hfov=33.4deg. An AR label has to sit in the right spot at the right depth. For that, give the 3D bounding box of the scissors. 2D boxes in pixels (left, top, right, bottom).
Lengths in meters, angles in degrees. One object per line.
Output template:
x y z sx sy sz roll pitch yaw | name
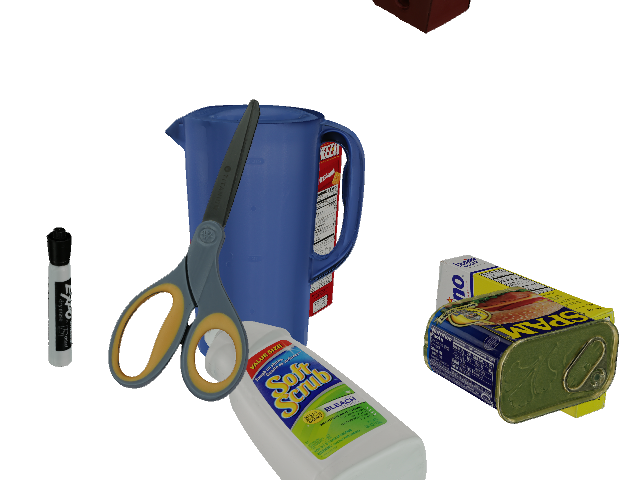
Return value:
-0.059 0.014 0.680 0.096 0.201 0.016 32 -9 9 | scissors

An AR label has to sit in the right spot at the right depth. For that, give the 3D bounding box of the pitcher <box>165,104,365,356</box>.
-0.054 -0.007 1.016 0.144 0.243 0.149 -11 18 -38 | pitcher

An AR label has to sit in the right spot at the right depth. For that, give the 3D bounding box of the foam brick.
0.075 -0.194 0.738 0.053 0.078 0.051 36 54 25 | foam brick

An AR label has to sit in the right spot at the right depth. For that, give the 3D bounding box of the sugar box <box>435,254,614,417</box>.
0.177 0.081 0.958 0.048 0.093 0.176 -12 22 -38 | sugar box

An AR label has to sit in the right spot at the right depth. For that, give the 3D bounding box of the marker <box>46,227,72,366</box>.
-0.208 0.045 0.851 0.020 0.121 0.020 5 26 -3 | marker

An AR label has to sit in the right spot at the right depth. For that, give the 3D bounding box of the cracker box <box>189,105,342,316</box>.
-0.066 -0.033 1.216 0.164 0.214 0.072 13 22 26 | cracker box

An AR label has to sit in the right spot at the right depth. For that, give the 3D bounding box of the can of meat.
0.132 0.072 0.713 0.101 0.057 0.084 -10 20 -30 | can of meat

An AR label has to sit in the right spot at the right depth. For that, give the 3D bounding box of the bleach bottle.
-0.028 0.133 0.865 0.102 0.068 0.251 -23 35 -27 | bleach bottle
